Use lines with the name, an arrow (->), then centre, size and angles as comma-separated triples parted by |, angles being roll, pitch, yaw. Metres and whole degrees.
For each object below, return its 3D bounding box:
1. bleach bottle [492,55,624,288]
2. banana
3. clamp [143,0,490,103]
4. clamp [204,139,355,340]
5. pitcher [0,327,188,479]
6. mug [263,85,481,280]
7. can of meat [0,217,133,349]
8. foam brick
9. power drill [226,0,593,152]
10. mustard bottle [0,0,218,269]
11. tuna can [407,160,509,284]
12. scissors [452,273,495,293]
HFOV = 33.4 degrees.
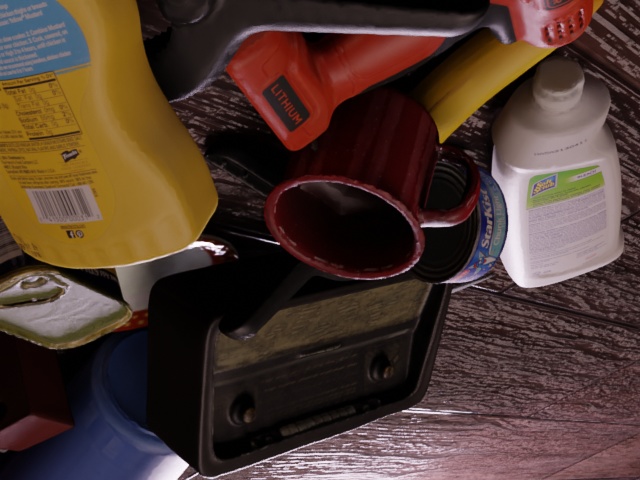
bleach bottle -> 0.173, -0.050, 0.758 | 0.102, 0.068, 0.251 | -21, 153, 0
banana -> 0.086, -0.089, 0.649 | 0.069, 0.037, 0.198 | -22, 163, -42
clamp -> -0.057, -0.120, 0.439 | 0.210, 0.036, 0.164 | -18, 126, 24
clamp -> -0.004, 0.001, 0.684 | 0.171, 0.120, 0.039 | 1, -172, -40
pitcher -> -0.183, 0.166, 0.863 | 0.148, 0.145, 0.243 | -12, 154, -41
mug -> 0.034, -0.036, 0.613 | 0.117, 0.081, 0.093 | 5, 144, 19
can of meat -> -0.158, 0.005, 0.597 | 0.057, 0.084, 0.102 | -26, 154, 13
foam brick -> -0.218, 0.104, 0.761 | 0.053, 0.078, 0.051 | -27, 155, 14
power drill -> 0.041, -0.124, 0.514 | 0.188, 0.057, 0.184 | -23, 152, 8
mustard bottle -> -0.115, -0.078, 0.425 | 0.096, 0.058, 0.191 | -1, 128, 25
tuna can -> 0.089, -0.012, 0.741 | 0.033, 0.086, 0.086 | 1, 148, -39
scissors -> 0.058, 0.075, 0.978 | 0.201, 0.016, 0.096 | -14, 156, -13
